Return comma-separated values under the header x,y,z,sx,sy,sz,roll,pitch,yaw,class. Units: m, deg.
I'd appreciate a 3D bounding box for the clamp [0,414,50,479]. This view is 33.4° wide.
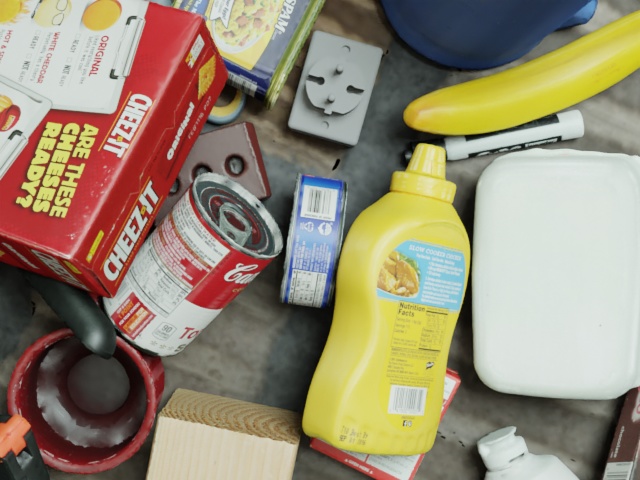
x,y,z,sx,sy,sz,roll,pitch,yaw,class
-0.209,0.161,0.685,0.120,0.172,0.039,40,53,-12,clamp

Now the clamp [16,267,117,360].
x,y,z,sx,sy,sz,roll,pitch,yaw,class
-0.215,0.004,0.681,0.165,0.036,0.210,-22,63,15,clamp

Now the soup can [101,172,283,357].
x,y,z,sx,sy,sz,roll,pitch,yaw,class
-0.081,0.017,0.663,0.068,0.068,0.102,44,113,-2,soup can

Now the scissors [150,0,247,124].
x,y,z,sx,sy,sz,roll,pitch,yaw,class
-0.093,-0.162,0.720,0.096,0.016,0.202,4,93,-1,scissors

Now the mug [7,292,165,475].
x,y,z,sx,sy,sz,roll,pitch,yaw,class
-0.147,0.086,0.700,0.093,0.081,0.117,2,93,1,mug

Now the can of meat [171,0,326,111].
x,y,z,sx,sy,sz,roll,pitch,yaw,class
-0.046,-0.148,0.688,0.084,0.057,0.102,26,85,-4,can of meat

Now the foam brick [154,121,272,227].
x,y,z,sx,sy,sz,roll,pitch,yaw,class
-0.076,-0.043,0.708,0.078,0.051,0.053,-17,93,1,foam brick

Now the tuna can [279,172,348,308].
x,y,z,sx,sy,sz,roll,pitch,yaw,class
-0.005,0.001,0.692,0.033,0.086,0.086,8,93,-2,tuna can

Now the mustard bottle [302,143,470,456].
x,y,z,sx,sy,sz,roll,pitch,yaw,class
0.050,0.035,0.666,0.096,0.058,0.191,12,90,-41,mustard bottle

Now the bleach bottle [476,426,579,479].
x,y,z,sx,sy,sz,roll,pitch,yaw,class
0.160,0.249,0.716,0.102,0.068,0.251,-24,90,-1,bleach bottle

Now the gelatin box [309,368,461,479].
x,y,z,sx,sy,sz,roll,pitch,yaw,class
0.044,0.115,0.726,0.073,0.030,0.089,26,91,-1,gelatin box

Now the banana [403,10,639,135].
x,y,z,sx,sy,sz,roll,pitch,yaw,class
0.147,-0.109,0.695,0.198,0.069,0.037,-25,60,2,banana

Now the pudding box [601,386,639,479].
x,y,z,sx,sy,sz,roll,pitch,yaw,class
0.234,0.154,0.697,0.090,0.039,0.113,26,73,-11,pudding box

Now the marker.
x,y,z,sx,sy,sz,roll,pitch,yaw,class
0.116,-0.067,0.720,0.121,0.020,0.020,-11,93,1,marker

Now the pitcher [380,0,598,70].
x,y,z,sx,sy,sz,roll,pitch,yaw,class
0.103,-0.182,0.602,0.149,0.243,0.145,-23,92,-4,pitcher

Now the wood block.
x,y,z,sx,sy,sz,roll,pitch,yaw,class
-0.076,0.214,0.703,0.091,0.090,0.206,11,94,0,wood block

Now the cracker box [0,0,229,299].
x,y,z,sx,sy,sz,roll,pitch,yaw,class
-0.186,-0.076,0.645,0.214,0.072,0.164,18,71,20,cracker box
